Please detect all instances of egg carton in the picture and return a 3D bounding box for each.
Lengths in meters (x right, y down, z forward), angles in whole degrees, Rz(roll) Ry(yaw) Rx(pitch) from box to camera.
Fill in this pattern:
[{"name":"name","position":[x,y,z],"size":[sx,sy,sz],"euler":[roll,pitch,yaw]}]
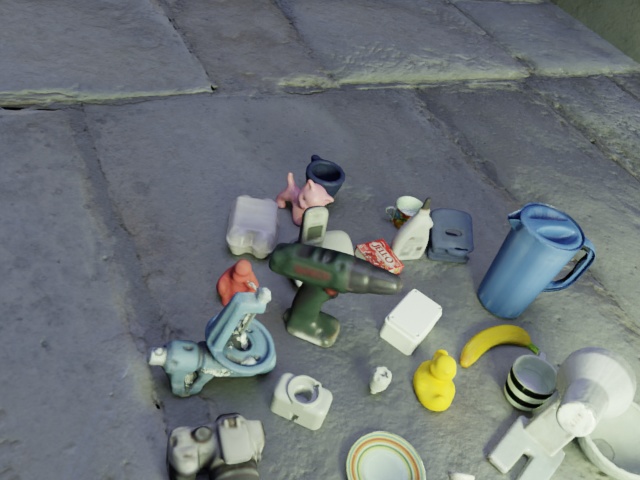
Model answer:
[{"name":"egg carton","position":[-0.139,-0.030,1.204],"size":[0.107,0.069,0.150],"euler":[9,44,-10]}]

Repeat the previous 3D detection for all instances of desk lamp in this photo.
[{"name":"desk lamp","position":[0.410,0.297,0.952],"size":[0.117,0.213,0.204],"euler":[40,48,22]}]

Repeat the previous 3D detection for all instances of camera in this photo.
[{"name":"camera","position":[-0.140,0.329,0.818],"size":[0.143,0.101,0.136],"euler":[-3,47,-21]}]

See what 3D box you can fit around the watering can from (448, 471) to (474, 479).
[{"name":"watering can","position":[0.192,0.407,0.782],"size":[0.101,0.194,0.172],"euler":[-3,47,-21]}]

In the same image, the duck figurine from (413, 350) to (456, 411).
[{"name":"duck figurine","position":[0.215,0.247,1.030],"size":[0.077,0.086,0.104],"euler":[13,43,-5]}]

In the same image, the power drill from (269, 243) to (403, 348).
[{"name":"power drill","position":[0.013,0.096,1.025],"size":[0.229,0.208,0.076],"euler":[21,43,3]}]

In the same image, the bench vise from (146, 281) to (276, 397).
[{"name":"bench vise","position":[-0.153,0.163,0.894],"size":[0.208,0.220,0.121],"euler":[-20,55,-33]}]

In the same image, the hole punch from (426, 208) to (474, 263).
[{"name":"hole punch","position":[0.300,-0.010,1.314],"size":[0.109,0.091,0.101],"euler":[5,45,-13]}]

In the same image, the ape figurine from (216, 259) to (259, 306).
[{"name":"ape figurine","position":[-0.152,0.073,1.079],"size":[0.078,0.092,0.076],"euler":[15,43,-3]}]

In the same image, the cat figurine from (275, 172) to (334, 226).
[{"name":"cat figurine","position":[-0.034,-0.099,1.274],"size":[0.067,0.118,0.127],"euler":[-28,59,-37]}]

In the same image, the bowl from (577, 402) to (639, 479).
[{"name":"bowl","position":[0.527,0.362,1.026],"size":[0.167,0.075,0.167],"euler":[10,44,-9]}]

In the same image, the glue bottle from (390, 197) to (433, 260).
[{"name":"glue bottle","position":[0.209,-0.026,1.240],"size":[0.078,0.173,0.037],"euler":[-1,46,-19]}]

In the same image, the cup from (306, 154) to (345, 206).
[{"name":"cup","position":[-0.001,-0.134,1.336],"size":[0.092,0.095,0.117],"euler":[-9,50,-26]}]

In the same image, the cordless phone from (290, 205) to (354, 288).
[{"name":"cordless phone","position":[0.010,0.004,1.135],"size":[0.148,0.185,0.094],"euler":[-15,52,-30]}]
